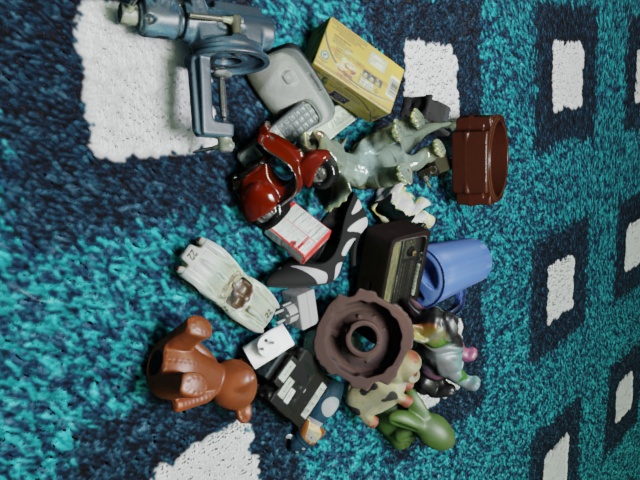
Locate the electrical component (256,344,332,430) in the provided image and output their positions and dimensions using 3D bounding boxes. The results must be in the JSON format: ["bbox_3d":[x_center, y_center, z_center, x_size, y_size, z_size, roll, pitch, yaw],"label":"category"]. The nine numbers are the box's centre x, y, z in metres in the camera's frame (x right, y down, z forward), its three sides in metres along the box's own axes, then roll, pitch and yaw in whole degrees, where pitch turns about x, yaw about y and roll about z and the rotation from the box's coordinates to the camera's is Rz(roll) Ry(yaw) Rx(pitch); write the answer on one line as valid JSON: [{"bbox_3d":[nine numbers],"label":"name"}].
[{"bbox_3d":[-0.052,0.251,0.956,0.115,0.058,0.134,-52,127,-27],"label":"electrical component"}]

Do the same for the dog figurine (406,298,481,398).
[{"bbox_3d":[0.219,0.216,1.089,0.219,0.192,0.108,44,41,-25],"label":"dog figurine"}]

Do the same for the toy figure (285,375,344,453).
[{"bbox_3d":[-0.009,0.331,1.011,0.064,0.058,0.154,30,74,-3],"label":"toy figure"}]

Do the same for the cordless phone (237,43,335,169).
[{"bbox_3d":[-0.080,-0.206,0.856,0.184,0.089,0.146,-44,126,-7],"label":"cordless phone"}]

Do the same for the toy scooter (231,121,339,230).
[{"bbox_3d":[-0.073,-0.104,0.830,0.135,0.184,0.075,47,28,-19],"label":"toy scooter"}]

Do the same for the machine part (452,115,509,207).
[{"bbox_3d":[0.371,-0.184,1.229,0.201,0.087,0.200,-20,110,-56],"label":"machine part"}]

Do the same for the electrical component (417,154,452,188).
[{"bbox_3d":[0.254,-0.165,1.189,0.102,0.045,0.078,-30,87,-39],"label":"electrical component"}]

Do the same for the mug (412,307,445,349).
[{"bbox_3d":[0.251,0.207,1.222,0.109,0.081,0.107,-7,112,-50],"label":"mug"}]

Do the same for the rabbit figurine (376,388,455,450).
[{"bbox_3d":[0.204,0.374,1.134,0.121,0.170,0.158,-52,128,-25],"label":"rabbit figurine"}]

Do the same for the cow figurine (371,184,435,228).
[{"bbox_3d":[0.176,-0.055,1.113,0.167,0.068,0.098,41,74,-35],"label":"cow figurine"}]

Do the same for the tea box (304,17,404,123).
[{"bbox_3d":[0.054,-0.291,0.935,0.169,0.068,0.098,28,73,-25],"label":"tea box"}]

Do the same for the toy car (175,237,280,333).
[{"bbox_3d":[-0.143,0.074,0.845,0.201,0.056,0.073,48,65,-37],"label":"toy car"}]

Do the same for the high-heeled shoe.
[{"bbox_3d":[-0.002,-0.003,0.951,0.248,0.086,0.145,-14,104,-46],"label":"high-heeled shoe"}]

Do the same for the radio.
[{"bbox_3d":[0.139,0.078,1.060,0.131,0.073,0.229,-15,123,-41],"label":"radio"}]

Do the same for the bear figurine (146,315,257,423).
[{"bbox_3d":[-0.154,0.204,0.808,0.195,0.132,0.120,28,50,-36],"label":"bear figurine"}]

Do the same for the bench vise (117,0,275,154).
[{"bbox_3d":[-0.159,-0.242,0.739,0.223,0.129,0.240,-6,93,-44],"label":"bench vise"}]

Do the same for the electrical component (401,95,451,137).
[{"bbox_3d":[0.235,-0.260,1.132,0.119,0.075,0.047,16,86,-39],"label":"electrical component"}]

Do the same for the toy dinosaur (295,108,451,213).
[{"bbox_3d":[0.104,-0.149,0.989,0.405,0.192,0.131,-23,97,-55],"label":"toy dinosaur"}]

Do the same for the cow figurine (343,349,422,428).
[{"bbox_3d":[0.122,0.274,1.050,0.127,0.195,0.085,38,32,-14],"label":"cow figurine"}]

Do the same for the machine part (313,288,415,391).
[{"bbox_3d":[0.077,0.176,0.964,0.056,0.179,0.179,71,37,-79],"label":"machine part"}]
